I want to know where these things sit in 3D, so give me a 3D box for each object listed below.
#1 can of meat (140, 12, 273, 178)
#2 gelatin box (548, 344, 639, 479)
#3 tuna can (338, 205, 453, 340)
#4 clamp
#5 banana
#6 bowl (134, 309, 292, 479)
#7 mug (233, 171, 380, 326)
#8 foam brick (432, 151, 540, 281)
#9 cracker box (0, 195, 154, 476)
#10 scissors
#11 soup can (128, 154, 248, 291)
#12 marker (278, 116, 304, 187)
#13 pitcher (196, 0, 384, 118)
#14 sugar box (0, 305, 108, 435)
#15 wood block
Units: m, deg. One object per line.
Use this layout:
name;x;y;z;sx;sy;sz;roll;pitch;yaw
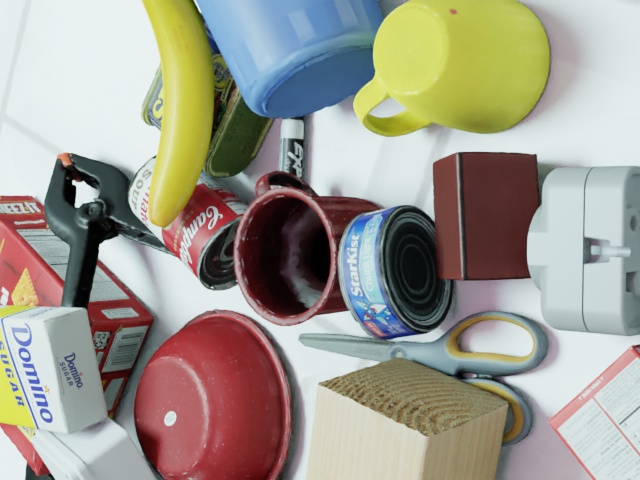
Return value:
can of meat;-0.081;-0.110;0.822;0.084;0.057;0.102;42;117;29
gelatin box;0.188;0.116;0.615;0.073;0.030;0.089;-51;60;27
tuna can;0.051;0.021;0.693;0.034;0.085;0.086;-12;83;38
clamp;-0.175;-0.016;0.901;0.039;0.120;0.171;83;166;-55
banana;-0.107;-0.110;0.764;0.037;0.069;0.198;24;126;56
bowl;-0.097;0.135;0.835;0.162;0.055;0.162;-2;87;44
mug;-0.005;0.001;0.742;0.093;0.081;0.117;-46;63;31
foam brick;0.102;-0.014;0.659;0.053;0.051;0.078;176;91;-79
cracker box;-0.260;0.081;0.969;0.214;0.071;0.164;39;114;34
scissors;0.067;0.097;0.727;0.202;0.016;0.096;-15;81;40
soup can;-0.095;-0.017;0.828;0.102;0.068;0.069;42;116;33
marker;-0.022;-0.057;0.797;0.020;0.020;0.121;6;95;40
pitcher;-0.043;-0.215;0.734;0.145;0.148;0.243;-33;73;36
sugar box;-0.249;0.102;0.871;0.177;0.048;0.093;-2;101;45
wood block;0.046;0.193;0.686;0.091;0.090;0.206;19;109;39
